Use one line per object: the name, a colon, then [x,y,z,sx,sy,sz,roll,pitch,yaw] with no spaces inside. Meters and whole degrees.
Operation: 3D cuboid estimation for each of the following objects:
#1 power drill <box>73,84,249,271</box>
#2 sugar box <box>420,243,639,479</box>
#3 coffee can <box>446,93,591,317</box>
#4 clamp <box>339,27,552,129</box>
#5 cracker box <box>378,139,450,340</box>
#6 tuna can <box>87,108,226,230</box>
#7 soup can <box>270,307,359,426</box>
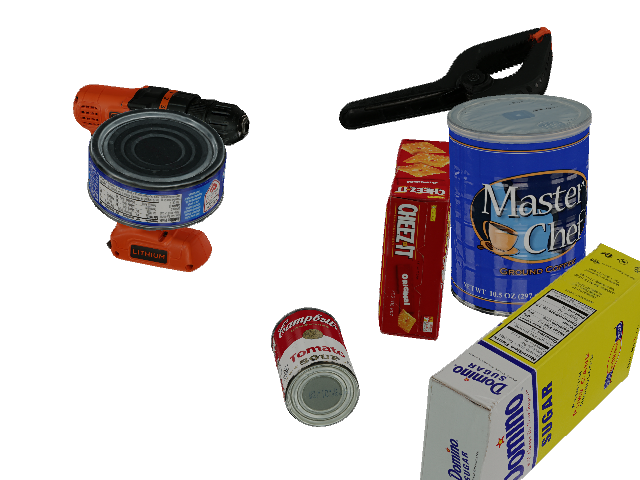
power drill: [-0.154,-0.064,1.074,0.185,0.188,0.057,11,30,20]
sugar box: [0.130,0.081,0.631,0.048,0.093,0.175,26,43,32]
coffee can: [0.147,-0.028,0.795,0.103,0.140,0.103,-4,23,1]
clamp: [0.144,-0.126,0.963,0.209,0.036,0.165,-32,45,-18]
cracker box: [0.111,-0.008,1.217,0.072,0.164,0.213,5,22,7]
tuna can: [-0.102,-0.046,0.665,0.086,0.034,0.086,6,40,-5]
soup can: [-0.006,0.114,0.970,0.068,0.068,0.102,0,24,-10]
